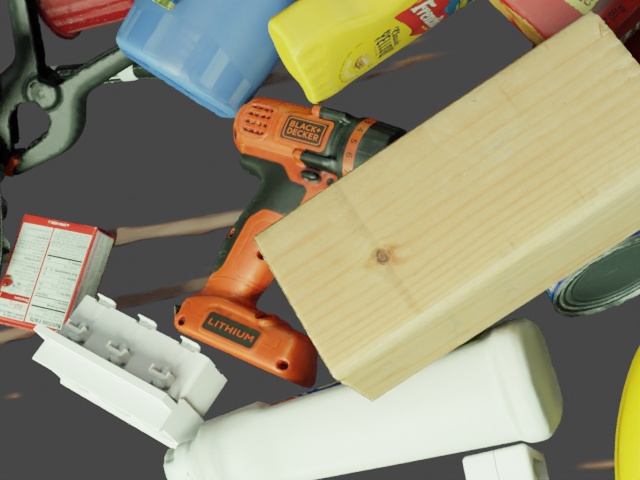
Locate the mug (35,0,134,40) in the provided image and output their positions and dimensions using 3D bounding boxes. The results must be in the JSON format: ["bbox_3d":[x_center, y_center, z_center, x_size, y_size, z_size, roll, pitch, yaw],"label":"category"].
[{"bbox_3d":[-0.179,-0.223,0.875,0.082,0.093,0.117,-10,33,17],"label":"mug"}]

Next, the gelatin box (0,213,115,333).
[{"bbox_3d":[-0.207,0.029,0.828,0.073,0.030,0.089,10,77,26],"label":"gelatin box"}]

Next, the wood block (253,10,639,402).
[{"bbox_3d":[0.082,-0.013,0.560,0.206,0.090,0.091,-33,68,5],"label":"wood block"}]

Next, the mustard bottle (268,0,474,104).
[{"bbox_3d":[0.060,-0.170,0.727,0.191,0.096,0.058,-33,73,0],"label":"mustard bottle"}]

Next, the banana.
[{"bbox_3d":[0.202,0.113,0.604,0.069,0.037,0.198,1,74,6],"label":"banana"}]

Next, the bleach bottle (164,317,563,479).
[{"bbox_3d":[0.016,0.113,0.651,0.251,0.102,0.068,-18,85,18],"label":"bleach bottle"}]

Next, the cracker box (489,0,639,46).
[{"bbox_3d":[0.136,-0.224,0.627,0.164,0.072,0.214,-44,79,9],"label":"cracker box"}]

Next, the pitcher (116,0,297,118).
[{"bbox_3d":[-0.053,-0.222,0.781,0.149,0.144,0.243,34,92,41],"label":"pitcher"}]

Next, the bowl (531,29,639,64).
[{"bbox_3d":[0.207,-0.164,0.682,0.162,0.055,0.162,-8,70,22],"label":"bowl"}]

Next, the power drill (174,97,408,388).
[{"bbox_3d":[-0.005,0.001,0.727,0.185,0.057,0.187,18,79,31],"label":"power drill"}]

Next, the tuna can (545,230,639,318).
[{"bbox_3d":[0.169,0.008,0.624,0.086,0.086,0.034,-31,61,13],"label":"tuna can"}]

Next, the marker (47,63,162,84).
[{"bbox_3d":[-0.176,-0.138,0.876,0.121,0.020,0.020,-1,73,25],"label":"marker"}]

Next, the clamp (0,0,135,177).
[{"bbox_3d":[-0.206,-0.122,0.849,0.120,0.039,0.172,21,117,-1],"label":"clamp"}]

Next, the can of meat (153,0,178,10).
[{"bbox_3d":[-0.119,-0.214,0.718,0.102,0.057,0.084,36,100,30],"label":"can of meat"}]
